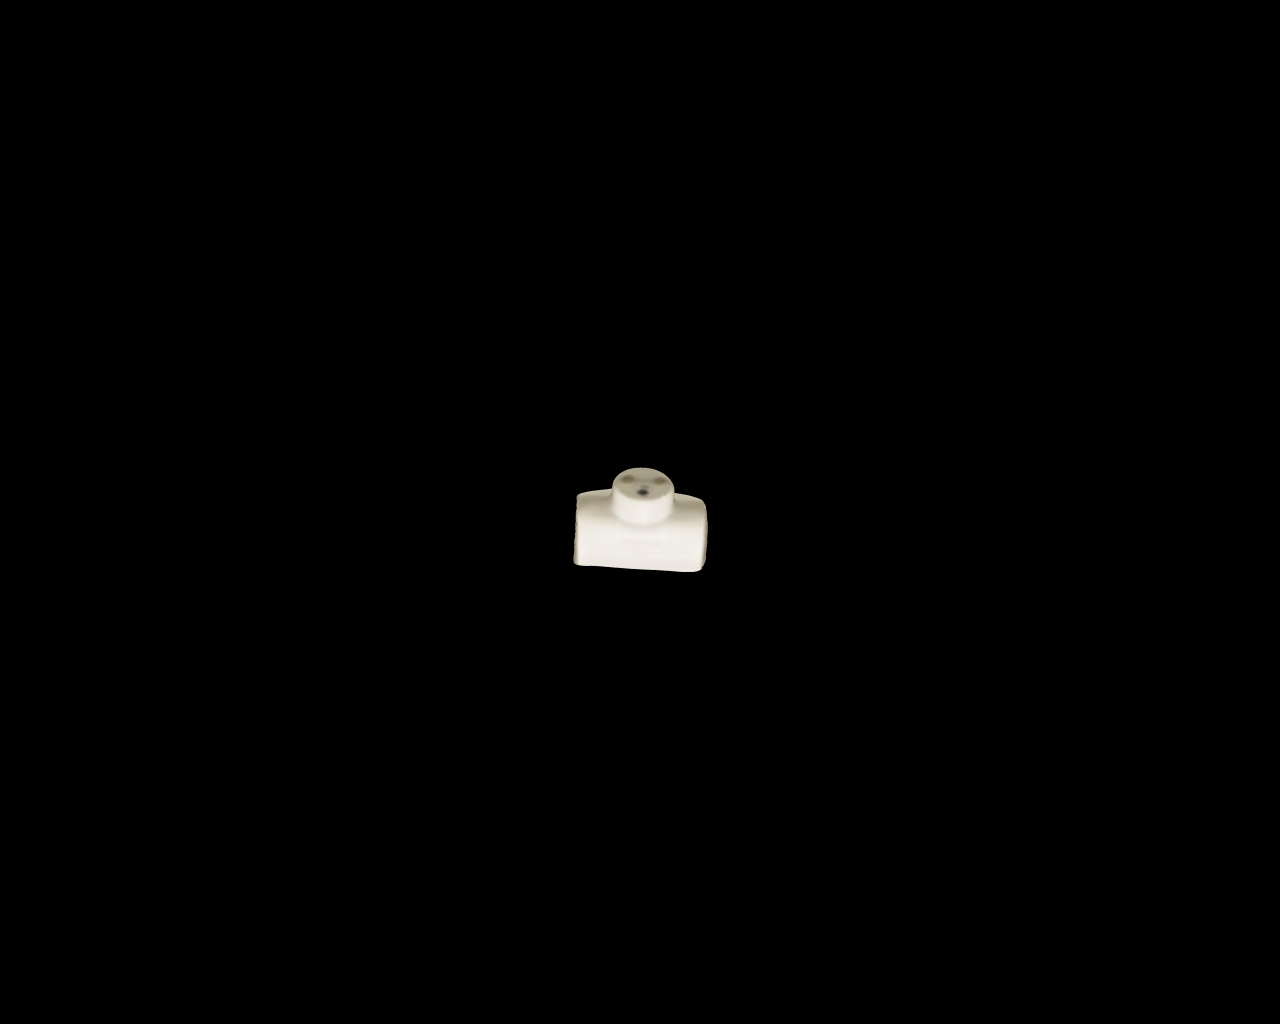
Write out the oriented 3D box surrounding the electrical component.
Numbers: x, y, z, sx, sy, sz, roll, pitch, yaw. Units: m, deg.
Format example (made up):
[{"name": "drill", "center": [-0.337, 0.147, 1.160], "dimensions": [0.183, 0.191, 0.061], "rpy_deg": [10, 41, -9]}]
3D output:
[{"name": "electrical component", "center": [0.001, -0.003, 0.650], "dimensions": [0.077, 0.079, 0.043], "rpy_deg": [3, 35, -2]}]
